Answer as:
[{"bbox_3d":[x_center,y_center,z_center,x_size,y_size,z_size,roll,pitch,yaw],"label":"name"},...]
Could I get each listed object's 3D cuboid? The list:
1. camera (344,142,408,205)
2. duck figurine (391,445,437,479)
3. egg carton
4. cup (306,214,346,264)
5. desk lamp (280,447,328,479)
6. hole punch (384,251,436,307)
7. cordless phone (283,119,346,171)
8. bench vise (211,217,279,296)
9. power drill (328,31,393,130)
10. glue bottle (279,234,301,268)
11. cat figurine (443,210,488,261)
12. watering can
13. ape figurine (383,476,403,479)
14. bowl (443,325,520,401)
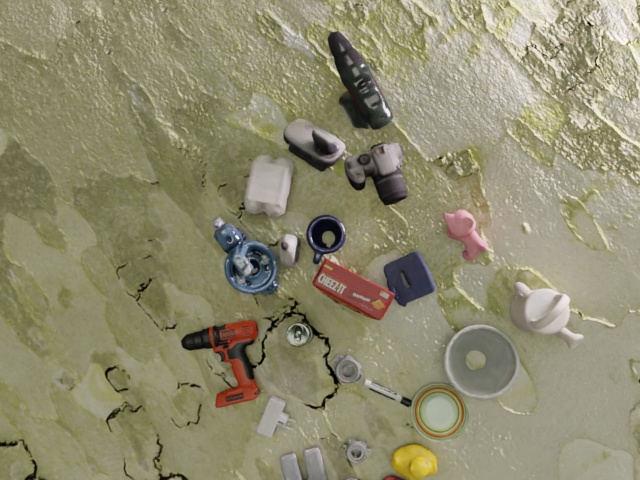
[{"bbox_3d":[0.142,-0.151,1.356,0.143,0.101,0.137,-20,82,1],"label":"camera"},{"bbox_3d":[0.213,0.504,1.279,0.104,0.086,0.077,5,83,4],"label":"duck figurine"},{"bbox_3d":[-0.124,-0.131,1.385,0.107,0.069,0.150,9,84,5],"label":"egg carton"},{"bbox_3d":[0.012,0.005,1.348,0.091,0.095,0.118,18,84,6],"label":"cup"},{"bbox_3d":[-0.034,0.577,1.220,0.118,0.213,0.203,-17,82,2],"label":"desk lamp"},{"bbox_3d":[0.205,0.092,1.327,0.101,0.091,0.108,-25,82,0],"label":"hole punch"},{"bbox_3d":[-0.018,-0.241,1.334,0.147,0.185,0.094,29,86,7],"label":"cordless phone"},{"bbox_3d":[-0.188,0.041,1.292,0.207,0.220,0.121,33,86,7],"label":"bench vise"},{"bbox_3d":[0.088,-0.347,1.329,0.075,0.208,0.229,-32,82,0],"label":"power drill"},{"bbox_3d":[-0.072,0.019,1.311,0.037,0.173,0.078,10,84,5],"label":"glue bottle"},{"bbox_3d":[0.339,-0.019,1.319,0.067,0.118,0.128,-39,82,-1],"label":"cat figurine"},{"bbox_3d":[0.496,0.160,1.249,0.172,0.194,0.101,25,85,6],"label":"watering can"},{"bbox_3d":[0.170,0.570,1.270,0.076,0.092,0.078,-8,82,3],"label":"ape figurine"},{"bbox_3d":[0.360,0.276,1.304,0.167,0.075,0.167,0,83,3],"label":"bowl"}]
